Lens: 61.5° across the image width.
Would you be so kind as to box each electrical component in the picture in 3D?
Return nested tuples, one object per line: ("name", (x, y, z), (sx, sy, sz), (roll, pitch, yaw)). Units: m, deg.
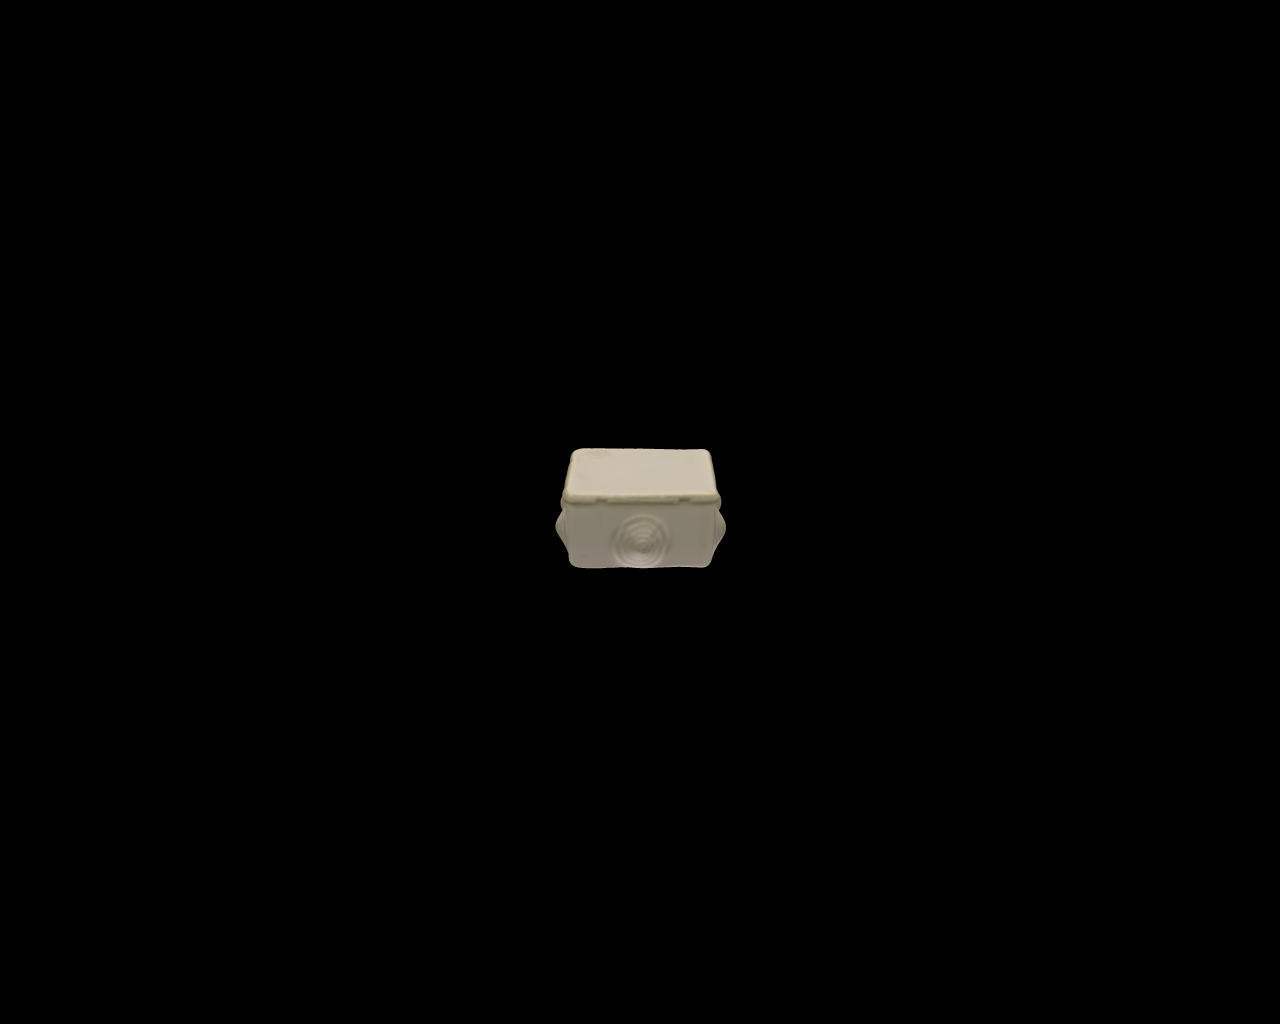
("electrical component", (0.001, -0.003, 0.650), (0.100, 0.048, 0.100), (0, 21, 0))
